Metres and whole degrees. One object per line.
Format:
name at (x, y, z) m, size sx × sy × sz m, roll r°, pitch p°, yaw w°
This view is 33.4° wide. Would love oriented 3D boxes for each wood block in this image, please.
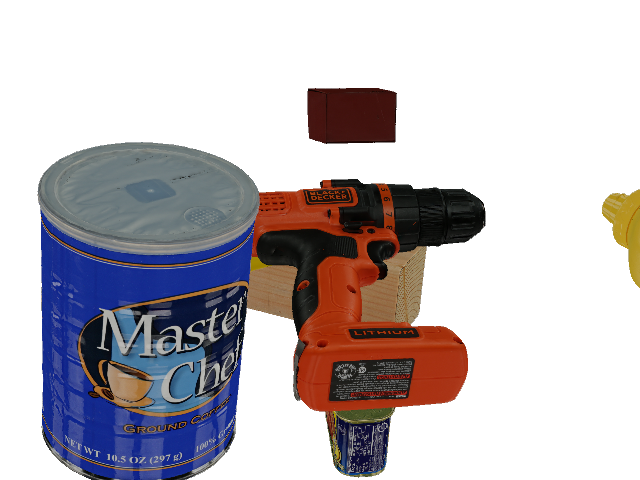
wood block at (0.002, 0.036, 1.176) m, size 0.206 × 0.091 × 0.090 m, roll 13°, pitch 25°, yaw 20°

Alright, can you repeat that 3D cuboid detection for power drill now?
power drill at (0.040, 0.028, 0.718) m, size 0.184 × 0.057 × 0.187 m, roll -4°, pitch 37°, yaw -8°

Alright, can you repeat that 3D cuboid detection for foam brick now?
foam brick at (0.031, -0.125, 1.069) m, size 0.078 × 0.051 × 0.053 m, roll -3°, pitch 14°, yaw -20°

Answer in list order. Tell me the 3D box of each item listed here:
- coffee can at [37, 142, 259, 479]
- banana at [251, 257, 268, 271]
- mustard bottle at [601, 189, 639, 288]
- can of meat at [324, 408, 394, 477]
coffee can at (-0.087, 0.035, 0.532) m, size 0.102 × 0.140 × 0.103 m, roll 6°, pitch 29°, yaw -3°
banana at (-0.091, 0.032, 0.904) m, size 0.198 × 0.069 × 0.037 m, roll -22°, pitch 32°, yaw 10°
mustard bottle at (0.246, 0.014, 0.643) m, size 0.096 × 0.058 × 0.192 m, roll -23°, pitch 35°, yaw -25°
can of meat at (0.035, 0.163, 1.024) m, size 0.057 × 0.084 × 0.102 m, roll -3°, pitch 38°, yaw -6°
